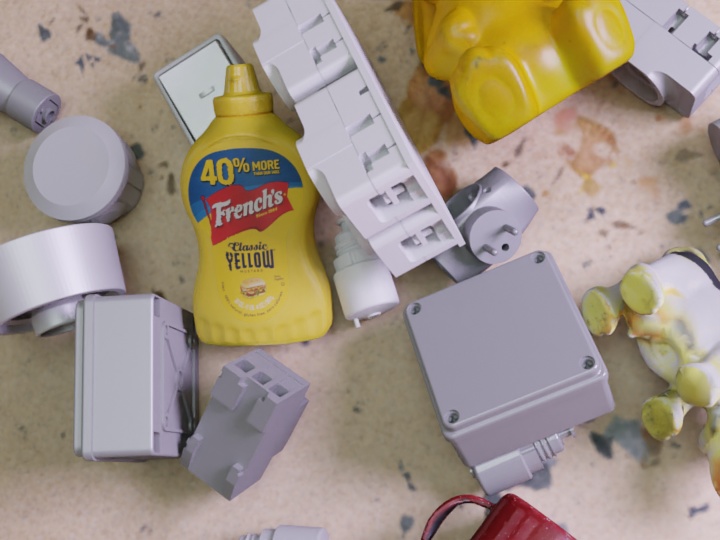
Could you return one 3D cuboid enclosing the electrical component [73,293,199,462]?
[{"bbox_3d":[-0.152,0.077,0.745,0.056,0.108,0.108,-4,79,8],"label":"electrical component"}]

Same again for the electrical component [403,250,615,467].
[{"bbox_3d":[0.096,0.057,0.708,0.109,0.056,0.108,-23,49,6],"label":"electrical component"}]

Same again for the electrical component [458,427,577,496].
[{"bbox_3d":[0.107,0.121,0.721,0.078,0.040,0.040,-24,76,6],"label":"electrical component"}]

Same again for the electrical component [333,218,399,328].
[{"bbox_3d":[0.000,0.000,0.765,0.040,0.040,0.078,-19,77,7],"label":"electrical component"}]

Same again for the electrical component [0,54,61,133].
[{"bbox_3d":[-0.269,-0.136,0.844,0.065,0.044,0.044,31,87,10],"label":"electrical component"}]

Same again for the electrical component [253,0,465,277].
[{"bbox_3d":[-0.006,-0.097,0.723,0.060,0.105,0.186,-29,56,8],"label":"electrical component"}]

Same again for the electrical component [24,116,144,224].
[{"bbox_3d":[-0.208,-0.072,0.813,0.080,0.051,0.080,-2,79,11],"label":"electrical component"}]

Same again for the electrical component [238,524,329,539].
[{"bbox_3d":[-0.056,0.195,0.739,0.078,0.040,0.040,1,80,12],"label":"electrical component"}]

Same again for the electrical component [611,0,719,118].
[{"bbox_3d":[0.208,-0.153,0.747,0.089,0.050,0.055,42,89,15],"label":"electrical component"}]

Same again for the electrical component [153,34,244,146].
[{"bbox_3d":[-0.101,-0.116,0.796,0.062,0.061,0.096,-32,75,4],"label":"electrical component"}]

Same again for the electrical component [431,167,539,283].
[{"bbox_3d":[0.086,-0.027,0.735,0.077,0.079,0.044,-45,108,0],"label":"electrical component"}]

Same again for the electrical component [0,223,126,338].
[{"bbox_3d":[-0.222,0.014,0.774,0.108,0.108,0.060,-21,83,7],"label":"electrical component"}]

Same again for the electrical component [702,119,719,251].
[{"bbox_3d":[0.266,-0.038,0.713,0.074,0.052,0.138,-26,76,6],"label":"electrical component"}]
